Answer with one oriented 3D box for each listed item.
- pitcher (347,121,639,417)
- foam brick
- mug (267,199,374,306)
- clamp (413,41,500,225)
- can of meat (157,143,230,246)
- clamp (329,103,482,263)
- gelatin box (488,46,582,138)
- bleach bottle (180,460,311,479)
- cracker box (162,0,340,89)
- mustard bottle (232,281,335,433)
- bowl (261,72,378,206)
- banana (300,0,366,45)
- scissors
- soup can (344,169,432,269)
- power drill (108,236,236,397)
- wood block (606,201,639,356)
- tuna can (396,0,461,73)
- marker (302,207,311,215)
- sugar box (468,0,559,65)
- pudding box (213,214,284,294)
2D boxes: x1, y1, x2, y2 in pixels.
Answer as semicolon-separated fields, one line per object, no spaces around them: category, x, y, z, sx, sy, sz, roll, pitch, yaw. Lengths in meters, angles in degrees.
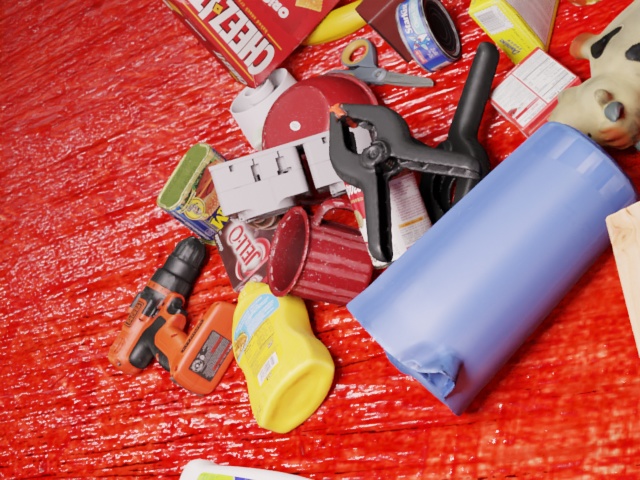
pitcher;0.146;0.017;0.907;0.243;0.145;0.149;-46;61;1
foam brick;0.089;-0.256;1.247;0.051;0.078;0.053;-45;36;11
mug;0.007;0.011;1.069;0.117;0.081;0.093;-65;26;23
clamp;0.135;-0.089;1.061;0.165;0.036;0.210;-49;33;36
can of meat;-0.141;-0.058;1.320;0.058;0.083;0.102;14;69;52
clamp;0.066;-0.073;0.949;0.120;0.039;0.171;-33;55;9
gelatin box;0.213;-0.142;1.049;0.073;0.030;0.089;-43;35;9
bleach bottle;-0.027;0.247;0.942;0.251;0.068;0.102;-10;52;40
cracker box;-0.070;-0.324;1.341;0.213;0.164;0.072;-48;31;-6
mustard bottle;-0.048;0.102;1.095;0.096;0.058;0.192;-56;32;19
bowl;-0.012;-0.123;1.214;0.162;0.055;0.162;-11;71;33
banana;0.004;-0.288;1.404;0.198;0.037;0.069;8;67;51
scissors;0.074;-0.210;1.275;0.202;0.016;0.096;-2;58;47
soup can;0.067;-0.031;1.022;0.068;0.102;0.068;-20;2;1
power drill;-0.155;0.089;1.230;0.188;0.057;0.184;18;76;56
wood block;0.276;0.064;0.743;0.091;0.090;0.206;-29;40;28
tuna can;0.121;-0.231;1.182;0.034;0.086;0.086;-24;43;30
marker;-0.008;0.001;1.175;0.020;0.020;0.121;-41;36;14
sugar box;0.213;-0.281;1.119;0.048;0.093;0.176;-14;49;42
pudding box;-0.070;0.005;1.224;0.090;0.039;0.113;-44;35;12
